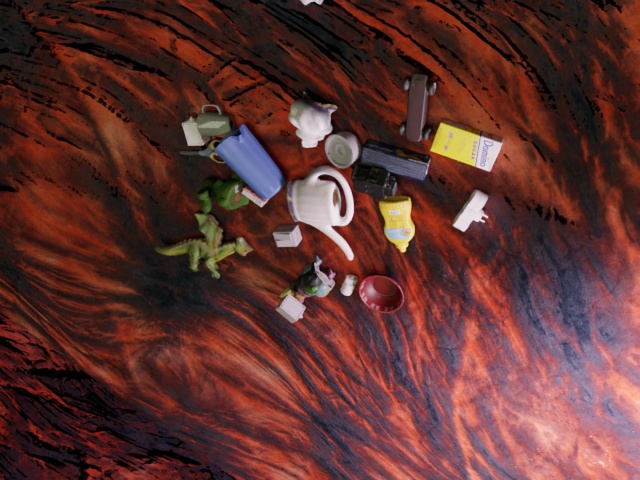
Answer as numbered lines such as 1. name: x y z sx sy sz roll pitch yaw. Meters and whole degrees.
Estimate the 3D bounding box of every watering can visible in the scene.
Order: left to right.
1. watering can: 0.005 -0.085 1.694 0.224 0.106 0.340 6 122 22

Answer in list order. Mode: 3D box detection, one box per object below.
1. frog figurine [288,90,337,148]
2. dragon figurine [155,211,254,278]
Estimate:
1. frog figurine: -0.032 -0.348 1.542 0.137 0.125 0.156 18 116 -11
2. dragon figurine: -0.453 0.002 1.982 0.411 0.123 0.239 18 108 11
